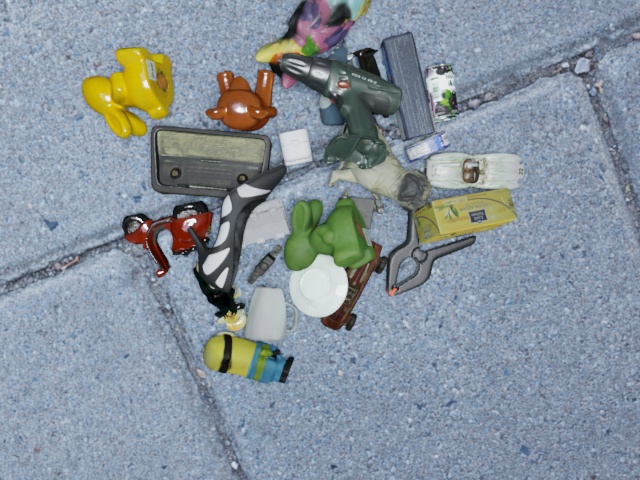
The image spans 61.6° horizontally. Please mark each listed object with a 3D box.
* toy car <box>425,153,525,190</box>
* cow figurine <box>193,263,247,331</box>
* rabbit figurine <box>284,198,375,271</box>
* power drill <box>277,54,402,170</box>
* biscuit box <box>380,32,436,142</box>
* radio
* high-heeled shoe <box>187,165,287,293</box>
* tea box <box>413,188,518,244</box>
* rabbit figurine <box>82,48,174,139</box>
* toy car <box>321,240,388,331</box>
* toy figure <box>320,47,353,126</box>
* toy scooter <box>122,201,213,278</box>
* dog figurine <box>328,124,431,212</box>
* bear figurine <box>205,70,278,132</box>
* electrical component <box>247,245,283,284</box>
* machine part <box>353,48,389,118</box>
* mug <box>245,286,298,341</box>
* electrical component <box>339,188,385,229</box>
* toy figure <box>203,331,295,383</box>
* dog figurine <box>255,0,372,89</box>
[{"bbox_3d":[0.313,-0.139,1.084,0.202,0.056,0.073,1,95,-1],"label":"toy car"},{"bbox_3d":[-0.195,0.110,1.074,0.068,0.098,0.167,-28,96,-5],"label":"cow figurine"},{"bbox_3d":[-0.002,-0.003,1.036,0.170,0.121,0.159,-20,87,19],"label":"rabbit figurine"},{"bbox_3d":[0.037,-0.228,0.943,0.232,0.086,0.207,8,52,-19],"label":"power drill"},{"bbox_3d":[0.173,-0.301,1.063,0.063,0.059,0.202,-14,96,1],"label":"biscuit box"},{"bbox_3d":[-0.214,-0.148,1.060,0.230,0.073,0.131,5,95,-2],"label":"radio"},{"bbox_3d":[-0.132,-0.019,0.995,0.249,0.086,0.145,-36,91,4],"label":"high-heeled shoe"},{"bbox_3d":[0.281,-0.046,1.048,0.170,0.098,0.068,-12,80,-14],"label":"tea box"},{"bbox_3d":[-0.375,-0.280,1.040,0.173,0.122,0.162,-4,105,12],"label":"rabbit figurine"},{"bbox_3d":[0.064,0.093,1.103,0.089,0.053,0.202,29,95,-1],"label":"toy car"},{"bbox_3d":[0.031,-0.303,1.057,0.064,0.058,0.154,5,98,18],"label":"toy figure"},{"bbox_3d":[-0.295,0.001,1.073,0.184,0.075,0.135,-13,95,3],"label":"toy scooter"},{"bbox_3d":[0.129,-0.156,1.053,0.190,0.121,0.172,15,79,-10],"label":"dog figurine"},{"bbox_3d":[-0.145,-0.263,0.991,0.120,0.196,0.131,-2,94,2],"label":"bear figurine"},{"bbox_3d":[-0.111,0.049,1.086,0.021,0.063,0.094,42,92,-5],"label":"electrical component"},{"bbox_3d":[0.101,-0.310,1.060,0.039,0.084,0.138,-15,85,44],"label":"machine part"},{"bbox_3d":[-0.095,0.148,1.092,0.109,0.081,0.107,3,88,-22],"label":"mug"},{"bbox_3d":[0.079,-0.062,1.090,0.102,0.045,0.078,13,94,-2],"label":"electrical component"},{"bbox_3d":[-0.146,0.241,1.091,0.180,0.089,0.082,20,90,-1],"label":"toy figure"},{"bbox_3d":[-0.018,-0.388,0.997,0.108,0.191,0.219,42,77,-11],"label":"dog figurine"}]
